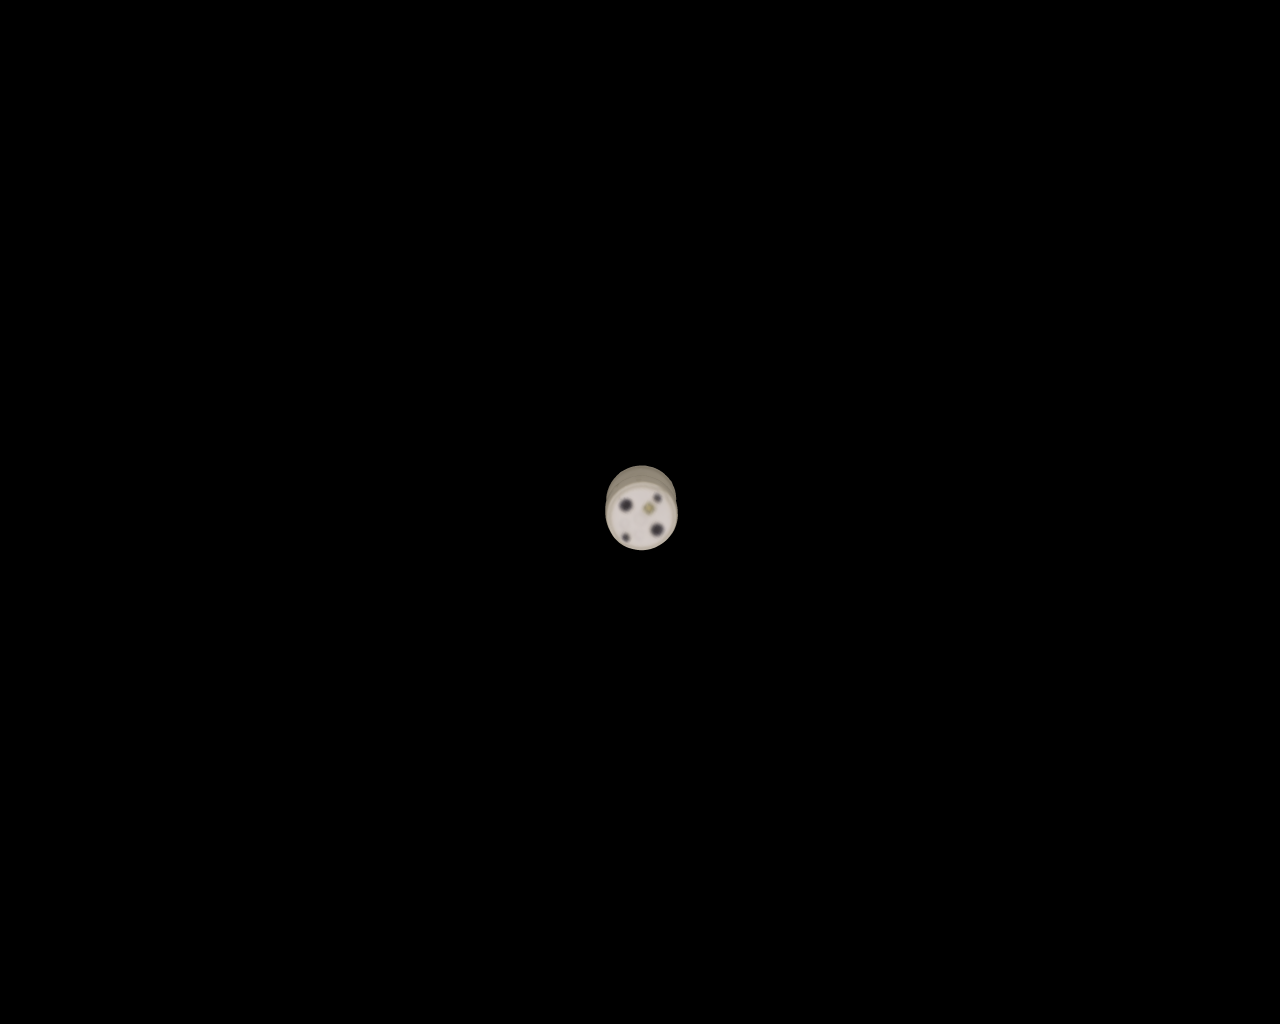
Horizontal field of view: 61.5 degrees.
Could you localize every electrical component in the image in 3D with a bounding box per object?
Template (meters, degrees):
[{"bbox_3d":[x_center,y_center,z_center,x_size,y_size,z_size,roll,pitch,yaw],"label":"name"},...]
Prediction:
[{"bbox_3d":[0.001,-0.003,0.650,0.045,0.044,0.055,0,12,0],"label":"electrical component"}]
